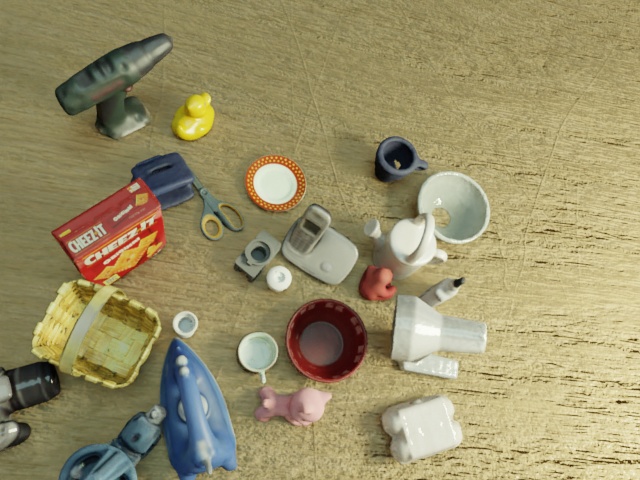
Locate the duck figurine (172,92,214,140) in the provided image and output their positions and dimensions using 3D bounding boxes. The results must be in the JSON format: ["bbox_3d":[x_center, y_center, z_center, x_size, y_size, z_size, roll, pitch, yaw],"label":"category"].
[{"bbox_3d":[-0.262,-0.263,1.185,0.077,0.086,0.105,39,68,2],"label":"duck figurine"}]

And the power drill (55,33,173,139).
[{"bbox_3d":[-0.382,-0.288,1.099,0.230,0.208,0.075,-34,82,-21],"label":"power drill"}]

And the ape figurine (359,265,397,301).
[{"bbox_3d":[0.120,0.083,1.156,0.076,0.092,0.078,-22,78,-19],"label":"ape figurine"}]

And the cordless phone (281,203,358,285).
[{"bbox_3d":[0.010,0.004,1.107,0.147,0.185,0.094,30,68,-2],"label":"cordless phone"}]

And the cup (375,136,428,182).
[{"bbox_3d":[0.168,-0.163,1.248,0.118,0.095,0.092,14,69,-8],"label":"cup"}]

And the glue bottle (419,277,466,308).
[{"bbox_3d":[0.245,0.101,1.136,0.078,0.173,0.037,-35,82,-21],"label":"glue bottle"}]

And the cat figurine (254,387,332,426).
[{"bbox_3d":[-0.048,0.298,1.031,0.128,0.117,0.067,8,70,-10],"label":"cat figurine"}]

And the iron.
[{"bbox_3d":[-0.221,0.282,0.983,0.119,0.141,0.258,-15,76,-17],"label":"iron"}]

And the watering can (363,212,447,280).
[{"bbox_3d":[0.171,0.008,1.138,0.173,0.194,0.101,-2,72,-14],"label":"watering can"}]

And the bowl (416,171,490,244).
[{"bbox_3d":[0.279,-0.062,1.251,0.167,0.074,0.167,4,71,-12],"label":"bowl"}]

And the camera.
[{"bbox_3d":[-0.506,0.264,0.944,0.137,0.100,0.143,-15,76,-17],"label":"camera"}]

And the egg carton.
[{"bbox_3d":[0.194,0.358,1.094,0.150,0.069,0.107,-13,75,-17],"label":"egg carton"}]

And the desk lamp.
[{"bbox_3d":[0.206,0.184,1.077,0.203,0.213,0.118,12,70,-9],"label":"desk lamp"}]

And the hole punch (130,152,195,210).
[{"bbox_3d":[-0.310,-0.122,1.124,0.109,0.091,0.101,-25,79,-19],"label":"hole punch"}]

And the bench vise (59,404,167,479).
[{"bbox_3d":[-0.332,0.344,0.894,0.121,0.219,0.207,22,68,-5],"label":"bench vise"}]
